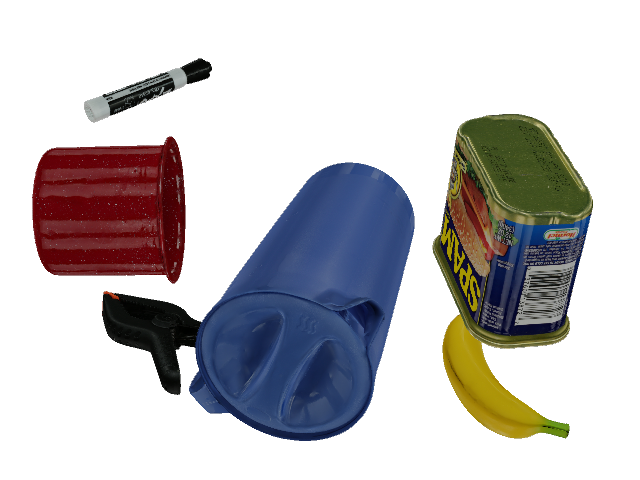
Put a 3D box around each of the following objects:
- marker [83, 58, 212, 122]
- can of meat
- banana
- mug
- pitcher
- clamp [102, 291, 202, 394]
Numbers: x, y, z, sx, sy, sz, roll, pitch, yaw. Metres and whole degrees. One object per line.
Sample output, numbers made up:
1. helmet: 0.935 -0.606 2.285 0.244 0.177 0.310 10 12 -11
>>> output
1. marker: -0.146 -0.131 0.919 0.120 0.020 0.020 -27 14 -28
2. can of meat: 0.101 -0.008 0.569 0.057 0.084 0.102 -3 37 -10
3. banana: 0.148 0.122 0.966 0.069 0.037 0.198 6 27 -22
4. mug: -0.132 -0.019 0.689 0.081 0.093 0.117 -1 -1 2
5. pitcher: -0.006 0.040 0.858 0.149 0.145 0.242 11 32 11
6. clamp: -0.164 0.101 1.120 0.210 0.036 0.164 18 20 29
